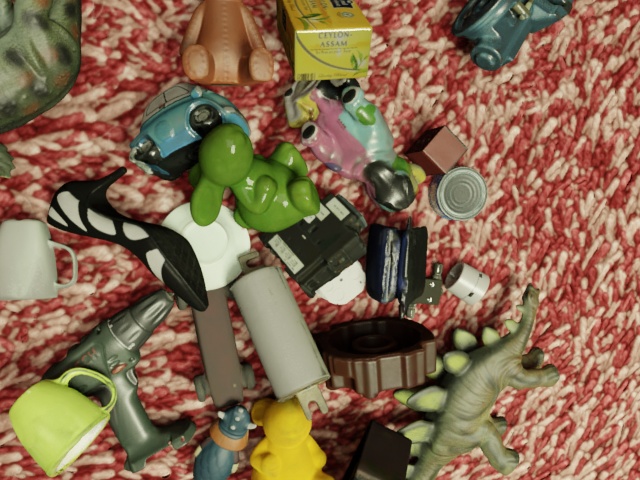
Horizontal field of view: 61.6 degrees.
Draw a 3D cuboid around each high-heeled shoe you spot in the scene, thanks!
[{"bbox_3d":[-0.262,0.018,0.716,0.145,0.086,0.248,-34,85,14],"label":"high-heeled shoe"}]

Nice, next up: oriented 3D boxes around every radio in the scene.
[{"bbox_3d":[0.053,0.393,0.779,0.073,0.131,0.229,23,107,9],"label":"radio"}]

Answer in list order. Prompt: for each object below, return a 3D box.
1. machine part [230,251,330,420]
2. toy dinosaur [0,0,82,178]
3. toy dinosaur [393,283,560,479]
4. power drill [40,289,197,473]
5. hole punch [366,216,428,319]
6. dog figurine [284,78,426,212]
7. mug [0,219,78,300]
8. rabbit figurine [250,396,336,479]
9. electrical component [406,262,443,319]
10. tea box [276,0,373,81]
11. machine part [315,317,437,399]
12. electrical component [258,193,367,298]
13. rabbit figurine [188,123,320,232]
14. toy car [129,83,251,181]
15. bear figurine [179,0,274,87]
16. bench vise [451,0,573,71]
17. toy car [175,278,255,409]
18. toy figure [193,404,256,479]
[{"bbox_3d":[-0.056,0.124,0.727,0.079,0.079,0.243,-24,73,-7],"label":"machine part"},{"bbox_3d":[-0.389,-0.215,0.675,0.405,0.131,0.192,-43,126,-13],"label":"toy dinosaur"},{"bbox_3d":[0.217,0.274,0.847,0.198,0.105,0.471,25,94,-5],"label":"toy dinosaur"},{"bbox_3d":[-0.261,0.207,0.760,0.232,0.086,0.207,-31,104,-4],"label":"power drill"},{"bbox_3d":[0.102,0.031,0.783,0.092,0.116,0.142,8,96,20],"label":"hole punch"},{"bbox_3d":[0.060,-0.134,0.771,0.108,0.192,0.219,-39,132,14],"label":"dog figurine"},{"bbox_3d":[-0.384,0.025,0.717,0.110,0.081,0.107,-3,89,-3],"label":"mug"},{"bbox_3d":[-0.042,0.287,0.769,0.122,0.162,0.173,-5,119,-8],"label":"rabbit figurine"},{"bbox_3d":[0.164,0.079,0.850,0.063,0.021,0.094,8,94,-12],"label":"electrical component"},{"bbox_3d":[0.000,-0.278,0.705,0.098,0.170,0.068,-7,133,-10],"label":"tea box"},{"bbox_3d":[0.080,0.162,0.772,0.179,0.179,0.056,-8,101,-9],"label":"machine part"},{"bbox_3d":[-0.002,-0.002,0.764,0.134,0.058,0.115,-40,59,-1],"label":"electrical component"},{"bbox_3d":[-0.105,-0.090,0.716,0.159,0.121,0.170,-23,144,18],"label":"rabbit figurine"},{"bbox_3d":[-0.183,-0.155,0.731,0.162,0.109,0.103,-24,73,5],"label":"toy car"},{"bbox_3d":[-0.123,-0.304,0.706,0.120,0.132,0.195,1,102,-15],"label":"bear figurine"},{"bbox_3d":[0.250,-0.374,0.768,0.240,0.129,0.223,36,88,-18],"label":"bench vise"},{"bbox_3d":[-0.153,0.142,0.785,0.089,0.053,0.202,-13,94,-19],"label":"toy car"},{"bbox_3d":[-0.141,0.296,0.787,0.064,0.058,0.154,16,111,-30],"label":"toy figure"}]
